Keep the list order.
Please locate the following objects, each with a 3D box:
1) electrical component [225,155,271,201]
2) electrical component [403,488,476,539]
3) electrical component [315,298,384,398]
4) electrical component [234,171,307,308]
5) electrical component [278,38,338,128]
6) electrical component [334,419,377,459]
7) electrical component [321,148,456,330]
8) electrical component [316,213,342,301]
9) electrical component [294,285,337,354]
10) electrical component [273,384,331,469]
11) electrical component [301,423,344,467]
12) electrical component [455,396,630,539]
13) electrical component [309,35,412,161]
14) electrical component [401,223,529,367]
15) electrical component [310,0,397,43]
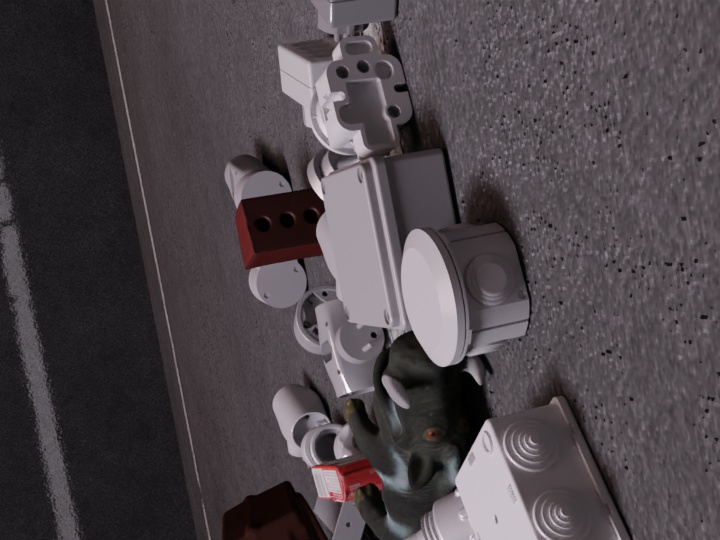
[{"bbox_3d":[-0.113,-0.077,1.145,0.077,0.043,0.079,-139,41,-64],"label":"electrical component"},{"bbox_3d":[0.056,0.160,0.658,0.048,0.062,0.048,51,-160,-27],"label":"electrical component"},{"bbox_3d":[-0.003,0.058,0.870,0.079,0.043,0.077,133,124,-70],"label":"electrical component"},{"bbox_3d":[-0.085,-0.030,1.070,0.074,0.052,0.138,-164,64,-71],"label":"electrical component"},{"bbox_3d":[-0.025,-0.129,0.811,0.083,0.047,0.075,-135,37,-62],"label":"electrical component"},{"bbox_3d":[-0.002,0.154,0.931,0.062,0.043,0.043,120,136,-67],"label":"electrical component"},{"bbox_3d":[0.022,-0.019,0.711,0.109,0.056,0.108,178,81,-73],"label":"electrical component"},{"bbox_3d":[0.000,0.000,0.818,0.077,0.044,0.079,-126,29,-55],"label":"electrical component"},{"bbox_3d":[-0.031,0.045,0.938,0.047,0.055,0.055,122,134,-72],"label":"electrical component"},{"bbox_3d":[-0.060,0.171,1.136,0.077,0.043,0.079,-140,41,-65],"label":"electrical component"},{"bbox_3d":[-0.031,0.171,1.040,0.055,0.045,0.045,142,116,-72],"label":"electrical component"},{"bbox_3d":[0.094,0.130,0.585,0.099,0.048,0.099,104,151,-55],"label":"electrical component"},{"bbox_3d":[-0.002,-0.110,0.729,0.057,0.058,0.078,147,111,-69],"label":"electrical component"},{"bbox_3d":[0.058,0.012,0.620,0.080,0.051,0.080,169,90,-74],"label":"electrical component"},{"bbox_3d":[-0.012,-0.184,0.728,0.083,0.047,0.075,-119,24,-46],"label":"electrical component"}]
